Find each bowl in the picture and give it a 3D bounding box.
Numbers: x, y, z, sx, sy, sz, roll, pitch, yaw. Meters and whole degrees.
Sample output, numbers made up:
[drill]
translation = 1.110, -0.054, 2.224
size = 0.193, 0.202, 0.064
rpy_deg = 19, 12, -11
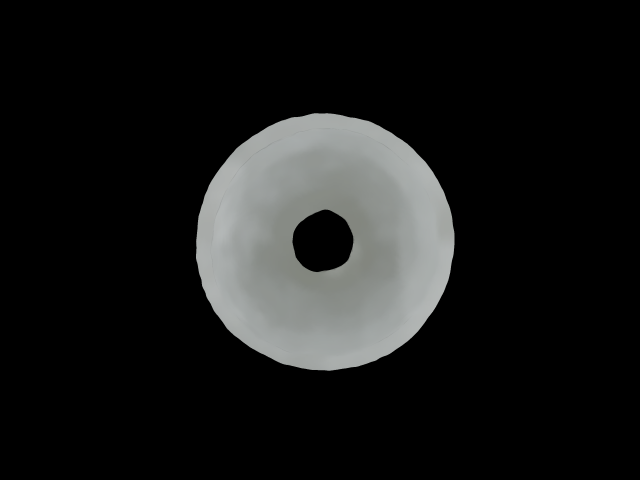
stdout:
[bowl]
translation = 0.004, 0.001, 0.400
size = 0.167, 0.074, 0.168
rpy_deg = 0, 90, 0
